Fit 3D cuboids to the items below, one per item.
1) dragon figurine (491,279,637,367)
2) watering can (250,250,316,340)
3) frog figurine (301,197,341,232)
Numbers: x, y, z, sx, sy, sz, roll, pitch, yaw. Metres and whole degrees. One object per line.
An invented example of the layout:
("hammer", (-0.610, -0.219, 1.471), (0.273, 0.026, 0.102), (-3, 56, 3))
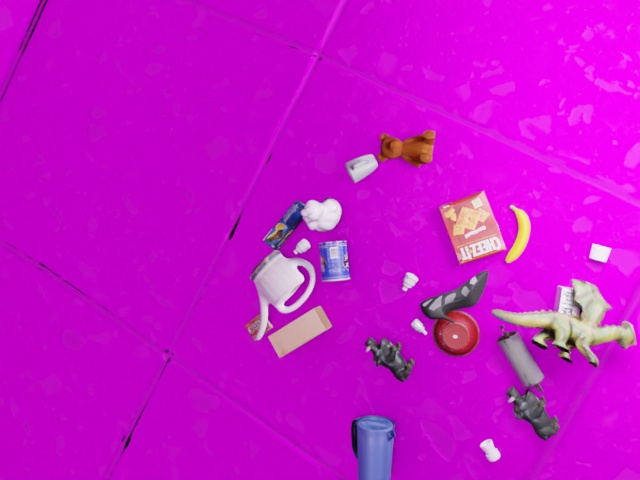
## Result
("dragon figurine", (0.767, 0.235, 1.585), (0.412, 0.120, 0.245), (30, 78, 12))
("watering can", (-0.175, 0.188, 1.911), (0.346, 0.103, 0.226), (-46, 77, 6))
("frog figurine", (0.006, -0.093, 1.851), (0.136, 0.159, 0.123), (-34, 82, 12))
